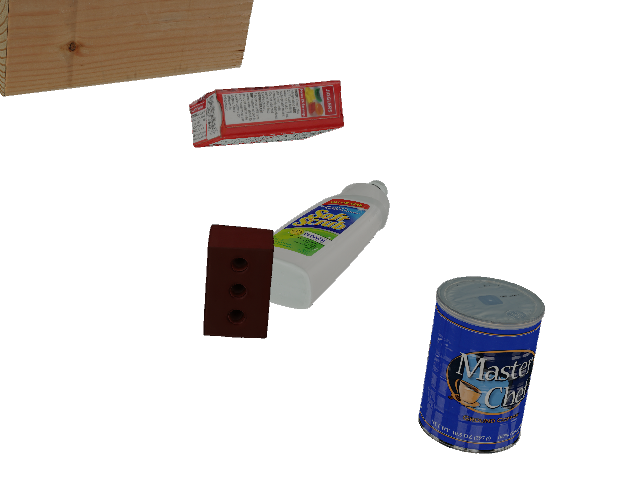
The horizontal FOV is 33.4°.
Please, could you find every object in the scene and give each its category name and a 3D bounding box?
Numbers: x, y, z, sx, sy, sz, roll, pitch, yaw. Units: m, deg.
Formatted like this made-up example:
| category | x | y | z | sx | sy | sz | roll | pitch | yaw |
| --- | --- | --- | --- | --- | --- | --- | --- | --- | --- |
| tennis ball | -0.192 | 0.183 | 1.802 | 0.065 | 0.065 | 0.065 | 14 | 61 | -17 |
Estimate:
| category | x | y | z | sx | sy | sz | roll | pitch | yaw |
| --- | --- | --- | --- | --- | --- | --- | --- | --- | --- |
| gelatin box | -0.034 | -0.075 | 0.632 | 0.073 | 0.030 | 0.089 | -7 | 3 | -16 |
| coffee can | 0.154 | 0.119 | 1.034 | 0.103 | 0.140 | 0.103 | 5 | 22 | -2 |
| foam brick | -0.066 | 0.033 | 0.861 | 0.053 | 0.078 | 0.051 | 3 | 18 | -3 |
| bleach bottle | 0.008 | -0.010 | 1.325 | 0.103 | 0.068 | 0.250 | 15 | 36 | 25 |
| wood block | -0.165 | -0.185 | 0.849 | 0.205 | 0.091 | 0.090 | -13 | 45 | -33 |
